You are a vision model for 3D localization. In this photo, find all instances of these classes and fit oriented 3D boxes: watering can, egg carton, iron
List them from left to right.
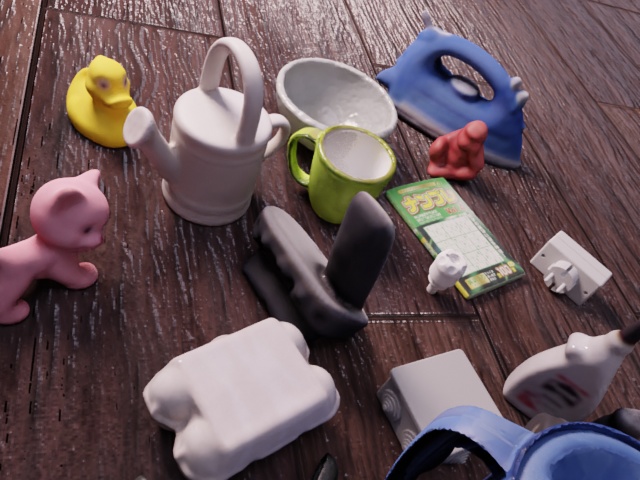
[{"bbox_3d":[-0.106,-0.110,0.582,0.100,0.194,0.173,39,47,13],"label":"watering can"},{"bbox_3d":[-0.062,0.130,0.477,0.151,0.069,0.107,-20,61,-35],"label":"egg carton"},{"bbox_3d":[0.223,-0.226,0.863,0.258,0.141,0.119,33,46,7],"label":"iron"}]

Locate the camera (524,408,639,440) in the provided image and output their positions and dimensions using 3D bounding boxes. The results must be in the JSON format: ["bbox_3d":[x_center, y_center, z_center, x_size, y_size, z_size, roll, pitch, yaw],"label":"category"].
[{"bbox_3d":[0.259,0.206,0.527,0.136,0.100,0.143,34,46,7],"label":"camera"}]

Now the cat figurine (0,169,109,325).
[{"bbox_3d":[-0.233,-0.005,0.489,0.067,0.117,0.128,42,48,15],"label":"cat figurine"}]

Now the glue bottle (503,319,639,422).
[{"bbox_3d":[0.251,0.123,0.547,0.078,0.173,0.037,32,46,6],"label":"glue bottle"}]

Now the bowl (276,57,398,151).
[{"bbox_3d":[0.014,-0.164,0.765,0.168,0.074,0.167,12,47,-13],"label":"bowl"}]

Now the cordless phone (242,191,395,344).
[{"bbox_3d":[0.005,0.002,0.538,0.094,0.185,0.147,-22,62,-36],"label":"cordless phone"}]

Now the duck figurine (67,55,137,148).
[{"bbox_3d":[-0.244,-0.168,0.649,0.078,0.086,0.104,-24,63,-37],"label":"duck figurine"}]

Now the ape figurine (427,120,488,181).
[{"bbox_3d":[0.201,-0.129,0.803,0.077,0.092,0.076,41,48,15],"label":"ape figurine"}]
